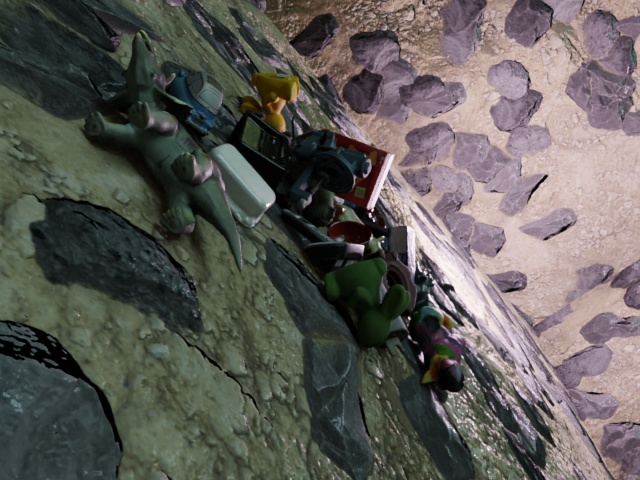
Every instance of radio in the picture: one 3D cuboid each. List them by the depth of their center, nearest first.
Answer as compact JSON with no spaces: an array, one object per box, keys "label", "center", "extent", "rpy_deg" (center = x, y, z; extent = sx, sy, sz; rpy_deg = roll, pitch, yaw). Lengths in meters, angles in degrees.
[{"label":"radio","center":[-0.139,-0.203,1.226],"extent":[0.131,0.073,0.230],"rpy_deg":[32,25,-19]}]

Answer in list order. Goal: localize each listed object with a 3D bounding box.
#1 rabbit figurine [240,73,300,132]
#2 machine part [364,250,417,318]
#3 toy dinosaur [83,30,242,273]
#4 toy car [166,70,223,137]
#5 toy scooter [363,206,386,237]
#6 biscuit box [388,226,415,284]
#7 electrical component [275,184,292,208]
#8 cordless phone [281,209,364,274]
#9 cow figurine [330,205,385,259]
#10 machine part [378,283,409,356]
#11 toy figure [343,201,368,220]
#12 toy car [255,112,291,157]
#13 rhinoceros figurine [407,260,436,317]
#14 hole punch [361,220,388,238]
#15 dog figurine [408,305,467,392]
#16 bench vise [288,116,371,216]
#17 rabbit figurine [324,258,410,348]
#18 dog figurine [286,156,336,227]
[{"label":"rabbit figurine","center":[-0.138,-0.369,1.490],"extent":[0.162,0.173,0.122],"rpy_deg":[1,31,-6]},{"label":"machine part","center":[0.174,0.112,1.350],"extent":[0.179,0.056,0.179],"rpy_deg":[27,48,-36]},{"label":"toy dinosaur","center":[-0.222,-0.123,0.852],"extent":[0.404,0.131,0.192],"rpy_deg":[58,18,0]},{"label":"toy car","center":[-0.254,-0.297,1.118],"extent":[0.109,0.103,0.162],"rpy_deg":[33,23,-41]},{"label":"toy scooter","center":[0.156,-0.065,1.706],"extent":[0.183,0.075,0.135],"rpy_deg":[46,18,-32]},{"label":"biscuit box","center":[0.225,0.066,1.485],"extent":[0.062,0.059,0.202],"rpy_deg":[22,67,-58]},{"label":"electrical component","center":[-0.101,-0.116,1.262],"extent":[0.094,0.021,0.063],"rpy_deg":[59,20,21]},{"label":"cordless phone","center":[-0.002,-0.004,1.213],"extent":[0.184,0.088,0.146],"rpy_deg":[40,14,21]},{"label":"cow figurine","center":[0.100,-0.011,1.456],"extent":[0.195,0.085,0.127],"rpy_deg":[50,22,4]},{"label":"machine part","center":[0.128,0.152,1.204],"extent":[0.079,0.079,0.243],"rpy_deg":[31,27,-47]},{"label":"toy figure","center":[0.088,-0.141,1.638],"extent":[0.180,0.089,0.082],"rpy_deg":[52,-18,38]},{"label":"toy car","center":[-0.128,-0.270,1.442],"extent":[0.202,0.053,0.089],"rpy_deg":[20,60,-56]},{"label":"rhinoceros figurine","center":[0.275,0.143,1.526],"extent":[0.073,0.112,0.190],"rpy_deg":[33,33,-39]},{"label":"hole punch","center":[0.153,-0.003,1.584],"extent":[0.116,0.092,0.142],"rpy_deg":[27,15,16]},{"label":"dog figurine","center":[0.282,0.269,1.311],"extent":[0.191,0.108,0.219],"rpy_deg":[53,21,4]},{"label":"bench vise","center":[-0.008,-0.165,1.275],"extent":[0.224,0.128,0.240],"rpy_deg":[26,57,14]},{"label":"rabbit figurine","center":[0.108,0.133,1.120],"extent":[0.121,0.159,0.170],"rpy_deg":[31,40,-69]},{"label":"dog figurine","center":[-0.033,-0.128,1.362],"extent":[0.172,0.121,0.191],"rpy_deg":[13,45,5]}]
